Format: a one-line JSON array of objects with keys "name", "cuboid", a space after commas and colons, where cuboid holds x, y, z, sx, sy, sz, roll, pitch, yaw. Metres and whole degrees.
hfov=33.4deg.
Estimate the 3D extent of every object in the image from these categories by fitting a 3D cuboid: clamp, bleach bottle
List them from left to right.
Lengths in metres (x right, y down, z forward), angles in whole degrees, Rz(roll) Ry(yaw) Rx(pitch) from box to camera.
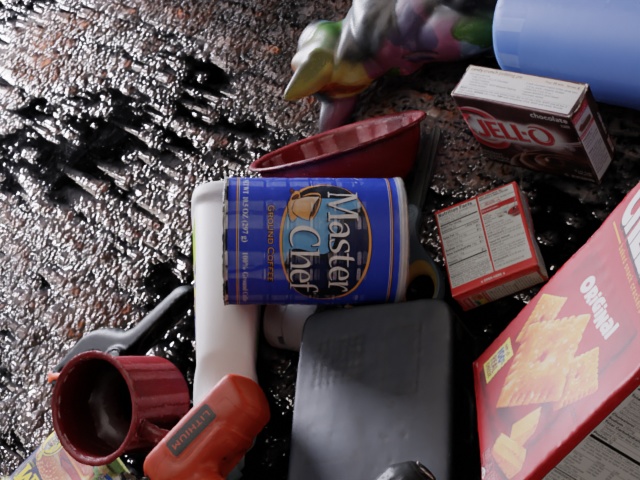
[{"name": "clamp", "cuboid": [-0.174, 0.122, 0.974, 0.172, 0.039, 0.120, -25, 54, 24]}, {"name": "bleach bottle", "cuboid": [-0.078, 0.077, 0.899, 0.068, 0.102, 0.251, -1, 54, -2]}]

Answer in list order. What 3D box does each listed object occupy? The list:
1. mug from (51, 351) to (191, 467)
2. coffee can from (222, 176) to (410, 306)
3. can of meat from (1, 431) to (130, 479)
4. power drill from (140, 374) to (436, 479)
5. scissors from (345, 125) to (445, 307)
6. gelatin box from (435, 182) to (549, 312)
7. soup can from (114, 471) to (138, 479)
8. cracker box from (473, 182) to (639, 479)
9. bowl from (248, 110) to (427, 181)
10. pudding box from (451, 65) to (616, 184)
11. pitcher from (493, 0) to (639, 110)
[{"name": "mug", "cuboid": [-0.153, 0.142, 0.888, 0.117, 0.081, 0.093, 19, 96, 31]}, {"name": "coffee can", "cuboid": [-0.006, 0.001, 0.841, 0.140, 0.103, 0.103, 0, 54, -3]}, {"name": "can of meat", "cuboid": [-0.215, 0.213, 0.924, 0.084, 0.057, 0.102, -46, 46, -6]}, {"name": "power drill", "cuboid": [-0.030, 0.177, 0.728, 0.184, 0.057, 0.188, -45, 45, 1]}, {"name": "scissors", "cuboid": [0.090, -0.008, 0.908, 0.096, 0.016, 0.201, 19, 71, 39]}, {"name": "gelatin box", "cuboid": [0.137, 0.004, 0.859, 0.073, 0.030, 0.089, -23, 49, 20]}, {"name": "soup can", "cuboid": [-0.168, 0.247, 0.860, 0.102, 0.068, 0.069, -50, 47, -8]}, {"name": "cracker box", "cuboid": [0.183, 0.068, 0.659, 0.214, 0.072, 0.164, -54, 13, 28]}, {"name": "bowl", "cuboid": [0.022, -0.063, 0.933, 0.162, 0.055, 0.162, -17, 12, 3]}, {"name": "pudding box", "cuboid": [0.173, -0.094, 0.863, 0.114, 0.090, 0.039, 15, 68, 39]}, {"name": "pitcher", "cuboid": [0.264, -0.170, 0.833, 0.149, 0.145, 0.243, -32, 34, -35]}]
